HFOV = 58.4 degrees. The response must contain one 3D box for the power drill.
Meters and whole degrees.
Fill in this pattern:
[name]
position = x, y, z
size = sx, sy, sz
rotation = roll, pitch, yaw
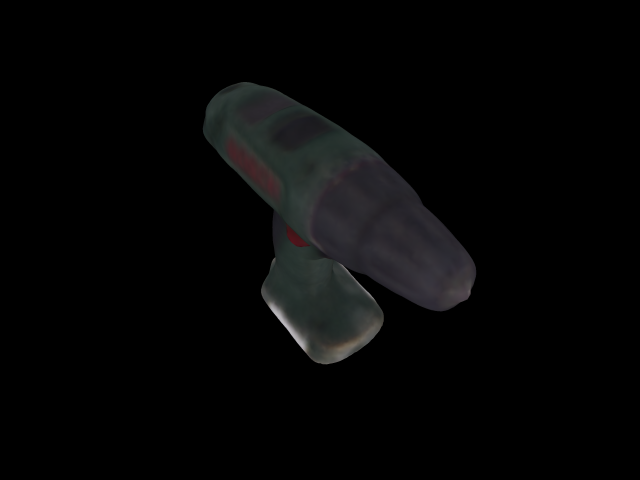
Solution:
[power drill]
position = 0.004, 0.001, 0.400
size = 0.076, 0.208, 0.229
rotation = -33, 62, -20
